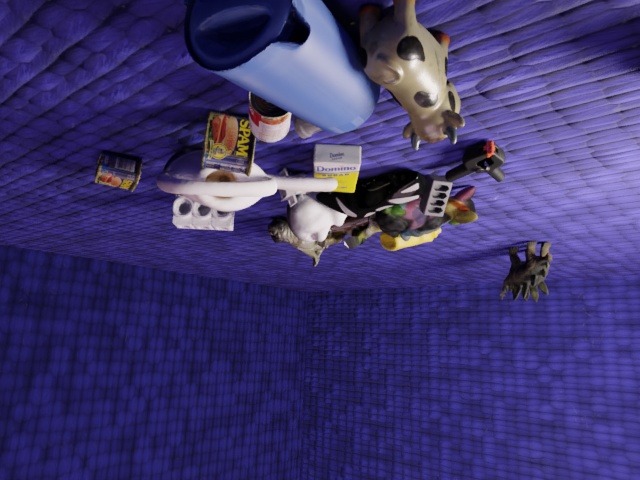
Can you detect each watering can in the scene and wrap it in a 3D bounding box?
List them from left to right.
[{"bbox_3d":[-0.154,-0.115,0.996,0.349,0.103,0.226,-5,-163,-38],"label":"watering can"}]

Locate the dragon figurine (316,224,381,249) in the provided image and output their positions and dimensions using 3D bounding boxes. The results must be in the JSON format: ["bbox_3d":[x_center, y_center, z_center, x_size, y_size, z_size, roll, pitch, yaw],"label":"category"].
[{"bbox_3d":[0.117,-0.045,1.494,0.410,0.122,0.244,3,-175,7],"label":"dragon figurine"}]

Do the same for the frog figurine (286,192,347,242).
[{"bbox_3d":[0.004,-0.063,1.252,0.159,0.138,0.122,1,176,20],"label":"frog figurine"}]
